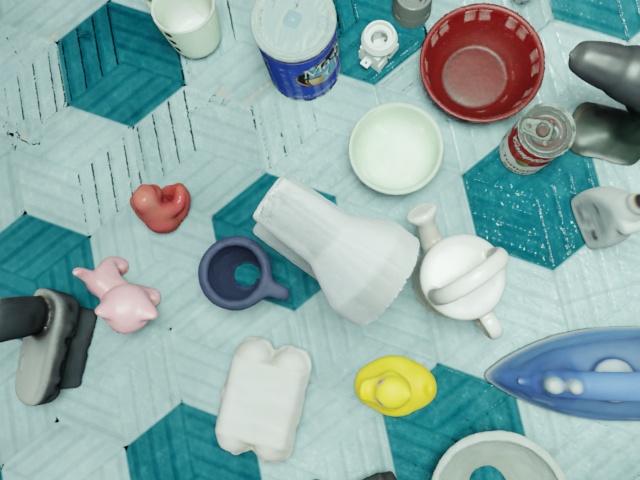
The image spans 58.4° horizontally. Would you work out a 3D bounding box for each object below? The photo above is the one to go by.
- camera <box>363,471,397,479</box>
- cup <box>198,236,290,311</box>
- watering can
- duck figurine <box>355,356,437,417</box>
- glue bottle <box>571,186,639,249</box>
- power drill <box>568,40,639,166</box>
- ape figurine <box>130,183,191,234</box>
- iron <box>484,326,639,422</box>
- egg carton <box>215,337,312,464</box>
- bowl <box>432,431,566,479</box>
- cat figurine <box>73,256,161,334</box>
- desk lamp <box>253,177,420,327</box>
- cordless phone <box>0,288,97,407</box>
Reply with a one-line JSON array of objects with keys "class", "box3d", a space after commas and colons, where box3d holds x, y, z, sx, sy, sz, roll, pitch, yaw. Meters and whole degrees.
[{"class": "camera", "box3d": [0.047, 0.356, 0.696, 0.137, 0.101, 0.143, -26, 83, 1]}, {"class": "cup", "box3d": [-0.088, 0.049, 0.737, 0.117, 0.095, 0.092, 21, 86, 6]}, {"class": "watering can", "box3d": [0.160, 0.039, 0.673, 0.173, 0.194, 0.101, 36, 88, 6]}, {"class": "duck figurine", "box3d": [0.095, 0.187, 0.717, 0.104, 0.086, 0.077, 1, 84, 4]}, {"class": "glue bottle", "box3d": [0.353, -0.034, 0.678, 0.037, 0.173, 0.078, -18, 83, 2]}, {"class": "power drill", "box3d": [0.374, -0.154, 0.671, 0.229, 0.208, 0.076, 13, 85, 5]}, {"class": "ape figurine", "box3d": [-0.217, -0.049, 0.756, 0.077, 0.092, 0.076, 10, 85, 5]}, {"class": "iron", "box3d": [0.338, 0.166, 0.676, 0.258, 0.141, 0.119, -3, 84, 3]}, {"class": "egg carton", "box3d": [-0.073, 0.204, 0.734, 0.107, 0.069, 0.150, 12, 85, 5]}, {"class": "bowl", "box3d": [0.213, 0.313, 0.703, 0.167, 0.075, 0.167, 0, 84, 4]}, {"class": "cat figurine", "box3d": [-0.261, 0.074, 0.734, 0.127, 0.118, 0.067, 38, 88, 7]}, {"class": "desk lamp", "box3d": [0.006, 0.002, 0.676, 0.203, 0.213, 0.118, 34, 87, 6]}, {"class": "cordless phone", "box3d": [-0.364, 0.133, 0.701, 0.094, 0.185, 0.148, 7, 85, 5]}]
